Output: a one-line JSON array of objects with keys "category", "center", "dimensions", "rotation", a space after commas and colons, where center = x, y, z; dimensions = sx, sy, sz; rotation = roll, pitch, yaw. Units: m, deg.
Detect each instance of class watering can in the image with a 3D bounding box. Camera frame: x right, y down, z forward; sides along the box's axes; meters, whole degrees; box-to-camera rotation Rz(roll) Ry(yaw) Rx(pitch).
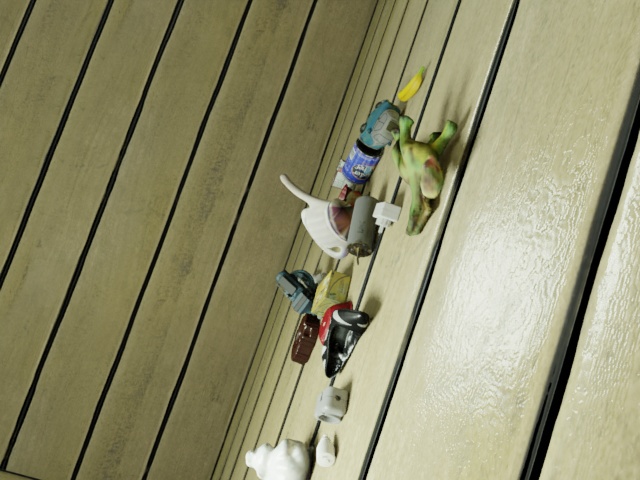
[{"category": "watering can", "center": [0.005, -0.085, 1.698], "dimensions": [0.106, 0.345, 0.222], "rotation": [-40, 14, -35]}]

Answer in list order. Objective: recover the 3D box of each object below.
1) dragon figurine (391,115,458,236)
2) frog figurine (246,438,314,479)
[{"category": "dragon figurine", "center": [0.203, -0.129, 1.134], "dimensions": [0.407, 0.122, 0.245], "rotation": [102, 178, -81]}, {"category": "frog figurine", "center": [-0.104, 0.555, 1.278], "dimensions": [0.124, 0.159, 0.136], "rotation": [-100, 31, -71]}]
